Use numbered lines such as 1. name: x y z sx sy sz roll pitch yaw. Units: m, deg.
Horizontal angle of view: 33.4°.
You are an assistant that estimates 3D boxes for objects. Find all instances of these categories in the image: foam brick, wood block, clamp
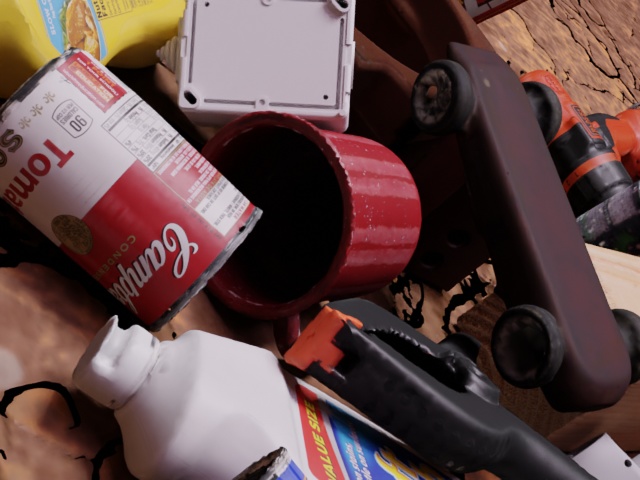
1. foam brick: 0.078 -0.018 0.626 0.053 0.078 0.051 27 37 -27
2. wood block: 0.191 0.072 0.655 0.205 0.091 0.090 11 47 -46
3. clamp: 0.066 0.078 0.470 0.165 0.036 0.209 45 11 37

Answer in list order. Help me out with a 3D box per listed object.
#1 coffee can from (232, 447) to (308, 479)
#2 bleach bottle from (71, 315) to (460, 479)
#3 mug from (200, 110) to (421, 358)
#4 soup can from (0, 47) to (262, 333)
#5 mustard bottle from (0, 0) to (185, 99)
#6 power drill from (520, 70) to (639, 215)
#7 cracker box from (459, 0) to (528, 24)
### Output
1. coffee can: -0.005 0.147 0.311 0.140 0.103 0.102 50 31 3
2. bleach bottle: 0.014 0.116 0.410 0.250 0.068 0.102 37 26 -15
3. mug: -0.003 0.001 0.506 0.081 0.093 0.117 -1 87 -58
4. soup can: -0.083 -0.021 0.436 0.102 0.069 0.068 43 31 -8
5. mustard bottle: -0.129 -0.114 0.488 0.191 0.058 0.096 -39 110 -59
6. power drill: 0.259 -0.062 0.922 0.187 0.057 0.184 3 52 -50
7. cracker box: 0.089 -0.254 0.764 0.213 0.164 0.072 47 31 -41
